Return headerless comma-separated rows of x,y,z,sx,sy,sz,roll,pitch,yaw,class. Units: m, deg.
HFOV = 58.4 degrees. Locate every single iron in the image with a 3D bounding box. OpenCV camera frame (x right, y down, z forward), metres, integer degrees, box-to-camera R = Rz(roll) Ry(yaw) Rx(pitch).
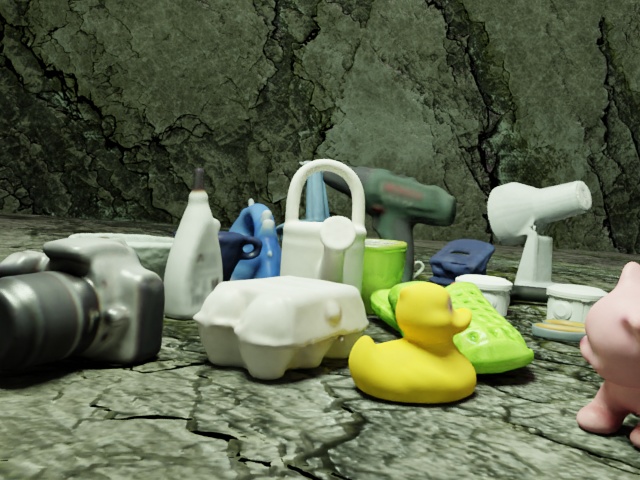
-0.094,0.008,0.888,0.119,0.141,0.257,3,4,-17,iron

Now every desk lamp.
0.414,-0.003,1.061,0.118,0.213,0.202,1,5,-40,desk lamp

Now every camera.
-0.217,0.047,0.459,0.142,0.101,0.137,6,4,21,camera

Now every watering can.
0.008,0.003,0.673,0.101,0.194,0.172,2,4,-30,watering can

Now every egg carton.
-0.029,0.073,0.509,0.107,0.069,0.151,7,5,36,egg carton

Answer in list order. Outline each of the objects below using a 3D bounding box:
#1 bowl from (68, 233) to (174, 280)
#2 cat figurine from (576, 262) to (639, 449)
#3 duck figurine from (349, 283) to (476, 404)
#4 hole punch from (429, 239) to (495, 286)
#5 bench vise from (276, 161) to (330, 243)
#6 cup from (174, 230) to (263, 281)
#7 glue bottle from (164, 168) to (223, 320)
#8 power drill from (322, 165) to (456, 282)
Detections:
-0.272,0.033,0.822,0.167,0.075,0.167,4,4,0,bowl
0.222,0.075,0.385,0.128,0.118,0.067,1,5,-34,cat figurine
0.075,0.076,0.448,0.105,0.086,0.077,3,4,-18,duck figurine
0.278,0.045,1.119,0.108,0.091,0.101,8,5,43,hole punch
0.005,-0.034,1.038,0.122,0.220,0.206,0,5,-44,bench vise
-0.137,0.036,0.763,0.118,0.095,0.091,3,4,-21,cup
-0.144,0.003,0.669,0.037,0.173,0.078,6,4,27,glue bottle
0.104,-0.015,0.943,0.229,0.208,0.076,5,4,20,power drill
